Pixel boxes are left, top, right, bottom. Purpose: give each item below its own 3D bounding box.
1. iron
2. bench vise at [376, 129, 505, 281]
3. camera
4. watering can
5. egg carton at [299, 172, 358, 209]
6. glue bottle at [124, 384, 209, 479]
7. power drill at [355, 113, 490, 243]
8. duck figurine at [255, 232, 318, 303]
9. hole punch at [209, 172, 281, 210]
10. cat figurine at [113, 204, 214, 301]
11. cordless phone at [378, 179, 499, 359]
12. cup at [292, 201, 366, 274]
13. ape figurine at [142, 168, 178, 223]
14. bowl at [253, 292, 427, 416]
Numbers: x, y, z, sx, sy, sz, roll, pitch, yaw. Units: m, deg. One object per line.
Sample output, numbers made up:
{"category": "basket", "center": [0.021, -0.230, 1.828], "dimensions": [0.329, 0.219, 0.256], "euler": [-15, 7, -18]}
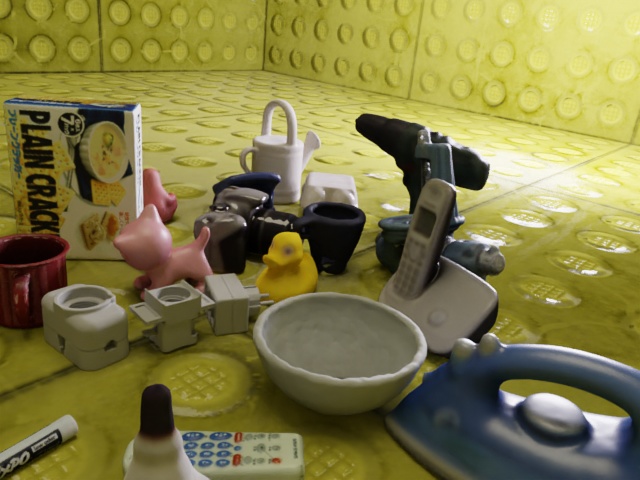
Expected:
{"category": "iron", "center": [0.180, 0.142, 0.463], "dimensions": [0.257, 0.141, 0.119], "euler": [15, 24, 22]}
{"category": "bench vise", "center": [0.173, -0.031, 0.785], "dimensions": [0.206, 0.220, 0.122], "euler": [21, 26, 33]}
{"category": "camera", "center": [-0.097, -0.017, 0.842], "dimensions": [0.136, 0.101, 0.143], "euler": [10, 22, 11]}
{"category": "watering can", "center": [-0.078, -0.177, 1.118], "dimensions": [0.100, 0.194, 0.173], "euler": [17, 24, 25]}
{"category": "egg carton", "center": [0.016, -0.079, 1.067], "dimensions": [0.107, 0.069, 0.150], "euler": [5, 22, -2]}
{"category": "glue bottle", "center": [-0.089, 0.154, 0.320], "dimensions": [0.078, 0.173, 0.037], "euler": [11, 22, 13]}
{"category": "power drill", "center": [0.152, -0.088, 0.937], "dimensions": [0.229, 0.208, 0.076], "euler": [15, 23, 21]}
{"category": "duck figurine", "center": [-0.042, 0.030, 0.758], "dimensions": [0.077, 0.086, 0.105], "euler": [19, 25, 29]}
{"category": "hole punch", "center": [-0.134, -0.087, 1.018], "dimensions": [0.109, 0.091, 0.100], "euler": [-6, 25, -28]}
{"category": "cat figurine", "center": [-0.196, 0.013, 0.718], "dimensions": [0.128, 0.118, 0.067], "euler": [-7, 25, -30]}
{"category": "cordless phone", "center": [0.145, 0.031, 0.671], "dimensions": [0.094, 0.185, 0.147], "euler": [-9, 26, -32]}
{"category": "cup", "center": [0.008, 0.003, 0.826], "dimensions": [0.118, 0.095, 0.091], "euler": [-13, 28, -38]}
{"category": "ape figurine", "center": [-0.278, -0.075, 0.949], "dimensions": [0.078, 0.092, 0.076], "euler": [5, 22, -3]}
{"category": "bowl", "center": [0.017, 0.120, 0.564], "dimensions": [0.167, 0.075, 0.167], "euler": [5, 22, -2]}
